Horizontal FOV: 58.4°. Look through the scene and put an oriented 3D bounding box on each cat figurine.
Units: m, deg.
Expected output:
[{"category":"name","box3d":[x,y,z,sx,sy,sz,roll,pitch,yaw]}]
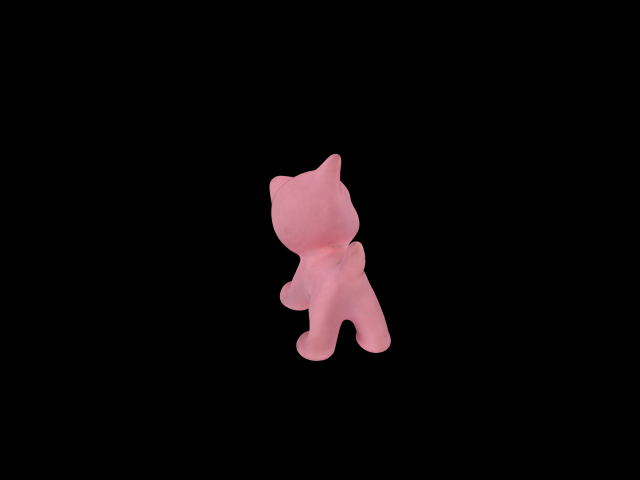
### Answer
[{"category":"cat figurine","box3d":[0.004,0.001,0.400,0.067,0.118,0.127,-8,28,-16]}]
